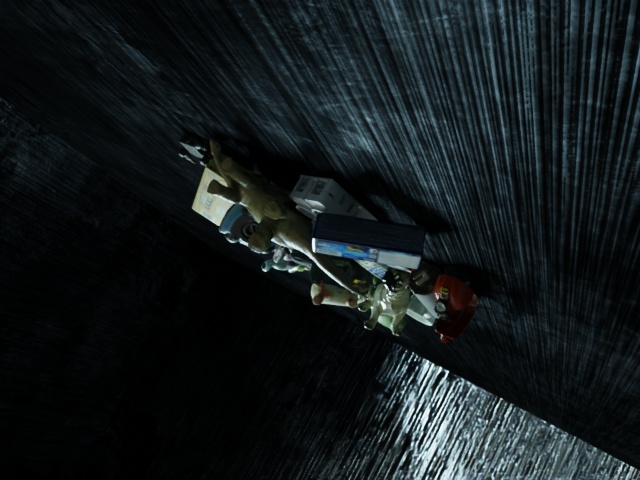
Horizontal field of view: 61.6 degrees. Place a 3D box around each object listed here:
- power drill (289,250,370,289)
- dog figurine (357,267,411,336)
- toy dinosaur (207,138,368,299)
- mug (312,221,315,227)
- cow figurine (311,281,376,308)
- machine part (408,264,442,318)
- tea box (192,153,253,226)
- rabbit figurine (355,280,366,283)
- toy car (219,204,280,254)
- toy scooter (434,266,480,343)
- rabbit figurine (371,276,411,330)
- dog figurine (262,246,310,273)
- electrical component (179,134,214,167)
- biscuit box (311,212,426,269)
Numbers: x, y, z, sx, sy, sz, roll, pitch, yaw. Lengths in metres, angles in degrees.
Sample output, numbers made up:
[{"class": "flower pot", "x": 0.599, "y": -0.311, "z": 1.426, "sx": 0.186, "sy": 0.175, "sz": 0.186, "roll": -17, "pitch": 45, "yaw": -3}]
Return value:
[{"class": "power drill", "x": 0.020, "y": 0.072, "z": 1.429, "sx": 0.232, "sy": 0.086, "sz": 0.207, "roll": 11, "pitch": 180, "yaw": 3}, {"class": "dog figurine", "x": 0.182, "y": 0.119, "z": 1.355, "sx": 0.121, "sy": 0.190, "sz": 0.172, "roll": 8, "pitch": -153, "yaw": -16}, {"class": "toy dinosaur", "x": -0.079, "y": -0.043, "z": 1.125, "sx": 0.471, "sy": 0.105, "sz": 0.198, "roll": 50, "pitch": -159, "yaw": 13}, {"class": "mug", "x": -0.017, "y": -0.015, "z": 1.285, "sx": 0.109, "sy": 0.081, "sz": 0.107, "roll": 41, "pitch": 163, "yaw": 7}, {"class": "cow figurine", "x": 0.072, "y": 0.146, "z": 1.491, "sx": 0.195, "sy": 0.085, "sz": 0.127, "roll": 5, "pitch": -178, "yaw": -7}, {"class": "machine part", "x": 0.262, "y": 0.119, "z": 1.222, "sx": 0.079, "sy": 0.079, "sz": 0.243, "roll": 22, "pitch": 166, "yaw": 36}, {"class": "tea box", "x": -0.237, "y": -0.118, "z": 1.292, "sx": 0.098, "sy": 0.068, "sz": 0.169, "roll": 34, "pitch": 139, "yaw": -4}, {"class": "rabbit figurine", "x": 0.062, "y": 0.099, "z": 1.649, "sx": 0.173, "sy": 0.122, "sz": 0.162, "roll": 41, "pitch": -176, "yaw": 24}, {"class": "toy car", "x": -0.155, "y": -0.044, "z": 1.275, "sx": 0.161, "sy": 0.109, "sz": 0.103, "roll": 25, "pitch": -152, "yaw": -28}, {"class": "toy scooter", "x": 0.279, "y": 0.142, "z": 1.127, "sx": 0.075, "sy": 0.135, "sz": 0.183, "roll": 24, "pitch": 166, "yaw": 37}, {"class": "rabbit figurine", "x": 0.210, "y": 0.166, "z": 1.572, "sx": 0.159, "sy": 0.121, "sz": 0.170, "roll": 35, "pitch": 152, "yaw": 12}, {"class": "dog figurine", "x": -0.073, "y": 0.034, "z": 1.648, "sx": 0.219, "sy": 0.191, "sz": 0.108, "roll": 9, "pitch": -131, "yaw": -44}, {"class": "electrical component", "x": -0.295, "y": -0.209, "z": 1.279, "sx": 0.102, "sy": 0.045, "sz": 0.078, "roll": 25, "pitch": 169, "yaw": 26}, {"class": "biscuit box", "x": 0.087, "y": 0.000, "z": 0.985, "sx": 0.203, "sy": 0.063, "sz": 0.059, "roll": 10, "pitch": 150, "yaw": 8}]
